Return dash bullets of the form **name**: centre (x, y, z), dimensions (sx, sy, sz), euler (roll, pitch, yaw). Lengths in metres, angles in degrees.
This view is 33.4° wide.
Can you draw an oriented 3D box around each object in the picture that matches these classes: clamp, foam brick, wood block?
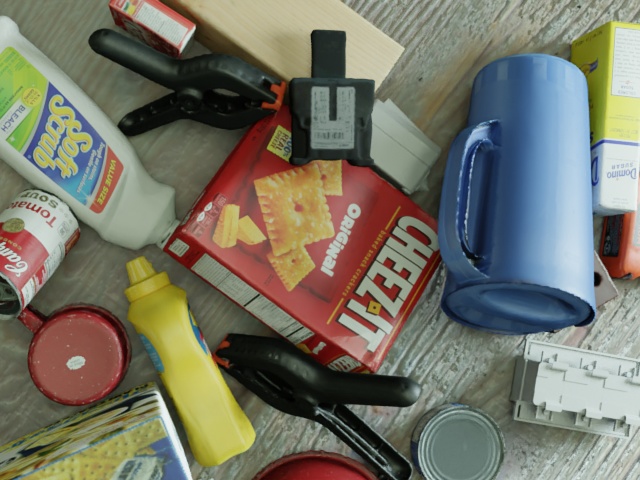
- **clamp**: centre (-0.001, 0.132, 0.949), dimensions (0.210, 0.165, 0.036), euler (27, 56, 13)
- **clamp**: centre (-0.116, -0.126, 0.944), dimensions (0.171, 0.120, 0.039), euler (13, 60, 5)
- **foam brick**: centre (0.238, 0.049, 1.034), dimensions (0.078, 0.051, 0.053), euler (-30, 93, -9)
- **wood block**: centre (-0.038, -0.192, 0.980), dimensions (0.206, 0.090, 0.091), euler (35, 83, -6)

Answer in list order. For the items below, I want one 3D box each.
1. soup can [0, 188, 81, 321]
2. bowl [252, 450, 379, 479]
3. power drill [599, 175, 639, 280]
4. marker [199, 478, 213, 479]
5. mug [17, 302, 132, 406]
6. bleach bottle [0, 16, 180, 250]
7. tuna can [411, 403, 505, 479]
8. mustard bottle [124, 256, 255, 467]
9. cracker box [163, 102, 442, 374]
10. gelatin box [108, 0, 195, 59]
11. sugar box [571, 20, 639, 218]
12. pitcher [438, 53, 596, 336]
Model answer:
- **soup can**: centre (-0.261, 0.011, 0.923), dimensions (0.068, 0.069, 0.102), euler (36, 46, -6)
- **bowl**: centre (-0.007, 0.272, 0.961), dimensions (0.162, 0.055, 0.162), euler (-1, 80, 6)
- **power drill**: centre (0.379, -0.015, 1.057), dimensions (0.187, 0.057, 0.184), euler (10, 86, -9)
- **marker**: centre (-0.096, 0.281, 0.986), dimensions (0.020, 0.020, 0.121), euler (-11, 89, -10)
- **mug**: centre (-0.222, 0.095, 0.941), dimensions (0.117, 0.081, 0.093), euler (43, 82, -5)
- **bleach bottle**: centre (-0.216, -0.082, 0.961), dimensions (0.250, 0.068, 0.102), euler (39, 85, -8)
- **tuna can**: centre (0.131, 0.199, 1.019), dimensions (0.086, 0.034, 0.086), euler (0, 88, -9)
- **mustard bottle**: centre (-0.123, 0.104, 0.950), dimensions (0.058, 0.096, 0.191), euler (-26, 92, -9)
- **cracker box**: centre (-0.006, 0.001, 0.964), dimensions (0.213, 0.072, 0.164), euler (37, 65, -7)
- **gelatin box**: centre (-0.151, -0.194, 0.961), dimensions (0.073, 0.089, 0.030), euler (32, 86, -7)
- **sugar box**: centre (0.271, -0.112, 1.025), dimensions (0.048, 0.093, 0.176), euler (7, 86, -9)
- **pitcher**: centre (0.178, -0.046, 0.960), dimensions (0.145, 0.149, 0.243), euler (6, 67, 3)
